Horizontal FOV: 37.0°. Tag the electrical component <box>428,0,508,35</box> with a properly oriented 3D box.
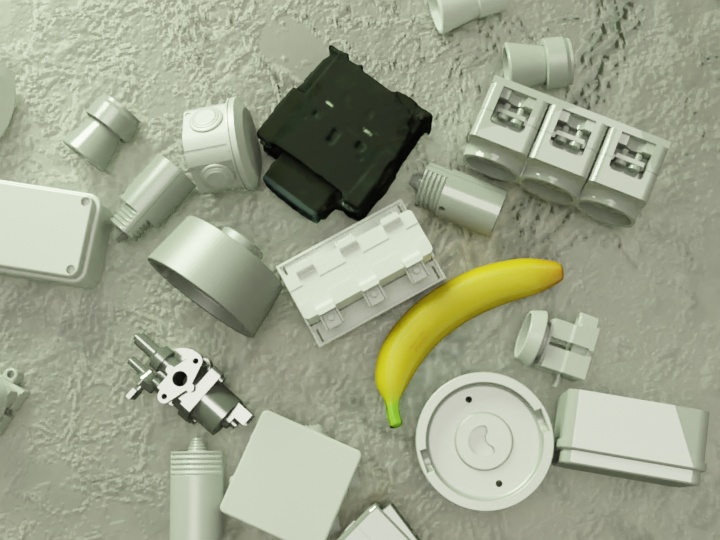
[{"bbox_3d":[0.097,-0.238,0.948,0.065,0.044,0.044,-17,79,-5],"label":"electrical component"}]

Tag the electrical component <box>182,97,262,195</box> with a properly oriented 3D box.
[{"bbox_3d":[-0.116,-0.104,0.916,0.051,0.080,0.080,-10,79,7],"label":"electrical component"}]

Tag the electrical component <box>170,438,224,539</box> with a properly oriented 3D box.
[{"bbox_3d":[-0.134,0.179,0.884,0.043,0.043,0.081,-2,79,3],"label":"electrical component"}]

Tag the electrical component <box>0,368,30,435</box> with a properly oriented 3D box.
[{"bbox_3d":[-0.313,0.110,0.900,0.048,0.055,0.066,31,83,8],"label":"electrical component"}]

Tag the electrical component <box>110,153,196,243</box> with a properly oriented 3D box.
[{"bbox_3d":[-0.185,-0.056,0.929,0.043,0.043,0.081,40,84,9],"label":"electrical component"}]

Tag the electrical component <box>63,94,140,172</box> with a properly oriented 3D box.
[{"bbox_3d":[-0.226,-0.120,0.942,0.045,0.045,0.055,36,83,8],"label":"electrical component"}]

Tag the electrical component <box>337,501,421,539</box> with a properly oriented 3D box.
[{"bbox_3d":[0.029,0.234,0.855,0.061,0.061,0.096,-45,81,-5],"label":"electrical component"}]

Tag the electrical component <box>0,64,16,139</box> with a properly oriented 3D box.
[{"bbox_3d":[-0.341,-0.146,0.936,0.051,0.080,0.080,19,81,11],"label":"electrical component"}]

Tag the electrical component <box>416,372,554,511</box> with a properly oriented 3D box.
[{"bbox_3d":[0.099,0.139,0.869,0.108,0.060,0.108,-1,80,3],"label":"electrical component"}]

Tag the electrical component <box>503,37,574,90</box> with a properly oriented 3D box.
[{"bbox_3d":[0.154,-0.177,0.931,0.055,0.045,0.045,-6,80,2],"label":"electrical component"}]

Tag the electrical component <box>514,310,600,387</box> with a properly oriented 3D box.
[{"bbox_3d":[0.161,0.062,0.888,0.055,0.048,0.066,19,81,-1],"label":"electrical component"}]

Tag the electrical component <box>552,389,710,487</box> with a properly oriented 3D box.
[{"bbox_3d":[0.213,0.135,0.855,0.113,0.078,0.057,9,78,5],"label":"electrical component"}]

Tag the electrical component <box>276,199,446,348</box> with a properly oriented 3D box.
[{"bbox_3d":[0.000,0.000,0.898,0.121,0.063,0.078,-29,80,-2],"label":"electrical component"}]

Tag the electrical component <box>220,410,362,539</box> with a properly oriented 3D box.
[{"bbox_3d":[-0.054,0.172,0.878,0.100,0.048,0.099,23,82,7],"label":"electrical component"}]

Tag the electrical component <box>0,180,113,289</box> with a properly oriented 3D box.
[{"bbox_3d":[-0.278,-0.031,0.922,0.113,0.057,0.078,9,81,5],"label":"electrical component"}]

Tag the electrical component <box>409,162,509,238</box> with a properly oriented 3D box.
[{"bbox_3d":[0.081,-0.062,0.915,0.081,0.043,0.043,22,82,7],"label":"electrical component"}]

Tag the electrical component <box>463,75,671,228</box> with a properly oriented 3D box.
[{"bbox_3d":[0.167,-0.093,0.892,0.150,0.089,0.061,22,82,7],"label":"electrical component"}]

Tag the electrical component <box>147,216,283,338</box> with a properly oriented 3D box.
[{"bbox_3d":[-0.113,0.000,0.885,0.108,0.108,0.060,34,77,8],"label":"electrical component"}]
